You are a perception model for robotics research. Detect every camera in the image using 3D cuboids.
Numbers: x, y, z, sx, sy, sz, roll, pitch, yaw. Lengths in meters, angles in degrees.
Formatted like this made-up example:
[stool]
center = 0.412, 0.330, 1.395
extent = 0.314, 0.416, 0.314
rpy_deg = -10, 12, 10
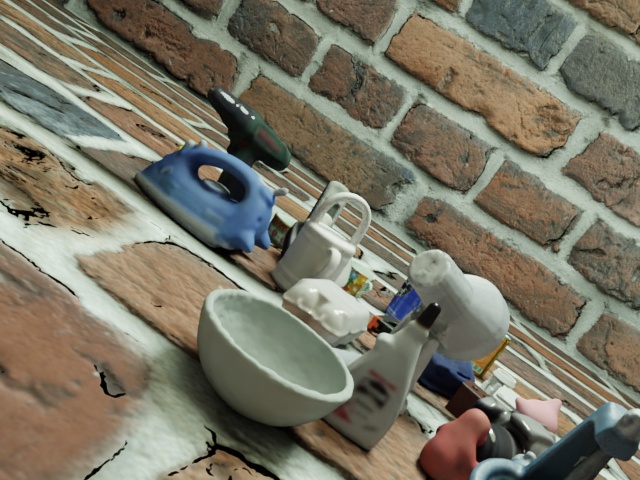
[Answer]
[camera]
center = 0.225, 0.258, 0.735
extent = 0.137, 0.100, 0.142
rpy_deg = 28, 12, -30

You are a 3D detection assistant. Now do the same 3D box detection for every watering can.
[watering can]
center = 0.007, 0.002, 0.968
extent = 0.101, 0.194, 0.172
rpy_deg = 25, 13, -41

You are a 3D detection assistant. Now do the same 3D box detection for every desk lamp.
[desk lamp]
center = 0.134, 0.121, 0.760
extent = 0.204, 0.213, 0.117
rpy_deg = 24, 14, -44

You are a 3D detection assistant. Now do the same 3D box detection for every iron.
[iron]
center = -0.179, -0.089, 0.951
extent = 0.258, 0.141, 0.119
rpy_deg = 36, 10, 9

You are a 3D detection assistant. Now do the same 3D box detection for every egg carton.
[egg carton]
center = 0.008, 0.108, 0.835
extent = 0.107, 0.069, 0.151
rpy_deg = 38, 11, 20

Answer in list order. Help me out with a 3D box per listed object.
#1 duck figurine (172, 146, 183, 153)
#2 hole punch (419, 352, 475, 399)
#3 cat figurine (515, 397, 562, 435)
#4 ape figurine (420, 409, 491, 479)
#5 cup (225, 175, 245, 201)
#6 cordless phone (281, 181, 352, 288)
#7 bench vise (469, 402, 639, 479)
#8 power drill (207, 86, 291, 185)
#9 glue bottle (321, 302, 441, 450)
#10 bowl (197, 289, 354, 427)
[duck figurine]
center = -0.259, -0.131, 1.054
extent = 0.077, 0.086, 0.105
rpy_deg = 36, 10, 9
[hole punch]
center = 0.213, 0.205, 0.975
extent = 0.109, 0.091, 0.101
rpy_deg = 29, 11, -26
[cat figurine]
center = 0.333, 0.295, 0.855
extent = 0.127, 0.117, 0.067
rpy_deg = 38, 11, 20
[ape figurine]
center = 0.163, 0.237, 0.661
extent = 0.076, 0.092, 0.077
rpy_deg = 29, 11, -27
[cup]
center = -0.149, -0.076, 1.123
extent = 0.092, 0.095, 0.117
rpy_deg = 25, 14, -43
[cordless phone]
center = 0.022, -0.009, 1.096
extent = 0.148, 0.185, 0.094
rpy_deg = 29, 11, -29
[bench vise]
center = 0.182, 0.208, 0.488
extent = 0.121, 0.219, 0.207
rpy_deg = 33, 10, -4
[power drill]
center = -0.175, -0.170, 1.155
extent = 0.231, 0.208, 0.075
rpy_deg = 25, 13, -42
[glue bottle]
center = 0.074, 0.136, 0.611
extent = 0.078, 0.173, 0.037
rpy_deg = 34, 10, 0
[bowl]
center = -0.054, 0.123, 0.548
extent = 0.167, 0.074, 0.167
rpy_deg = 33, 10, -6
